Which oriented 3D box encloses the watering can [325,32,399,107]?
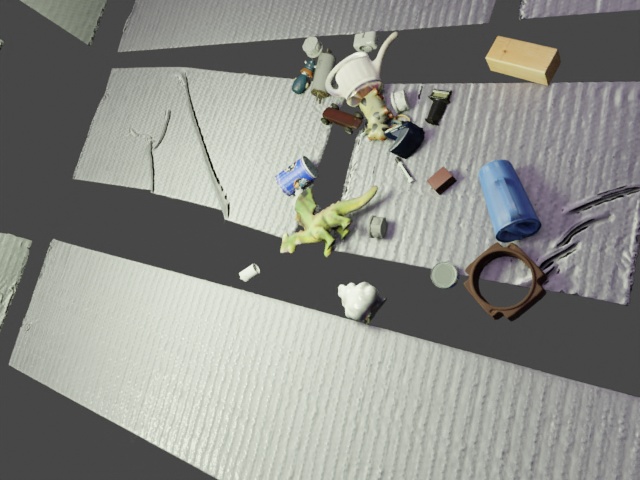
[{"bbox_3d":[0.181,-0.654,2.002,0.345,0.103,0.228,-29,63,16],"label":"watering can"}]

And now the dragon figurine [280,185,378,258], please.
[{"bbox_3d":[0.006,-0.094,1.873,0.245,0.121,0.408,41,97,19],"label":"dragon figurine"}]

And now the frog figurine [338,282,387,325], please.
[{"bbox_3d":[0.124,0.197,1.743,0.161,0.123,0.135,37,114,22],"label":"frog figurine"}]
